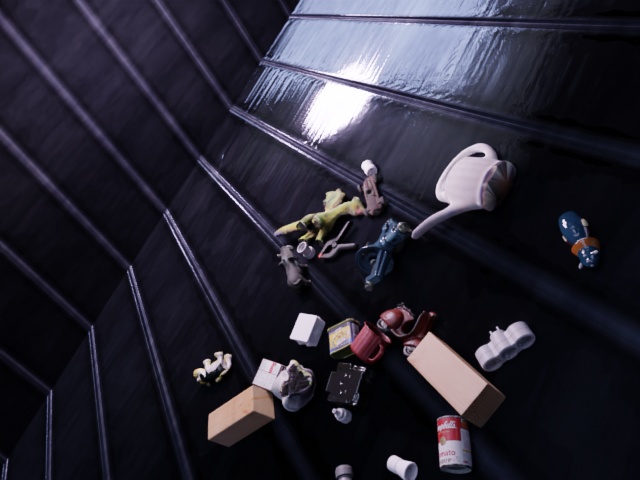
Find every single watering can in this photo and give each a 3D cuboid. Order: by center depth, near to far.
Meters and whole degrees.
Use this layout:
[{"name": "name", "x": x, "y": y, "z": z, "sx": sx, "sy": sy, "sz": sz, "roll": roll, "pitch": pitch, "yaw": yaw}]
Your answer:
[{"name": "watering can", "x": 0.414, "y": -0.130, "z": 1.466, "sx": 0.225, "sy": 0.102, "sz": 0.350, "roll": 18, "pitch": 72, "yaw": 54}]

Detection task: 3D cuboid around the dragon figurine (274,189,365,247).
[{"name": "dragon figurine", "x": 0.006, "y": -0.098, "z": 1.945, "sx": 0.410, "sy": 0.120, "sz": 0.247, "roll": 3, "pitch": 45, "yaw": 48}]

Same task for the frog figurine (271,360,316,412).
[{"name": "frog figurine", "x": -0.081, "y": 0.446, "z": 1.545, "sx": 0.156, "sy": 0.122, "sz": 0.140, "roll": 112, "pitch": 159, "yaw": -54}]
